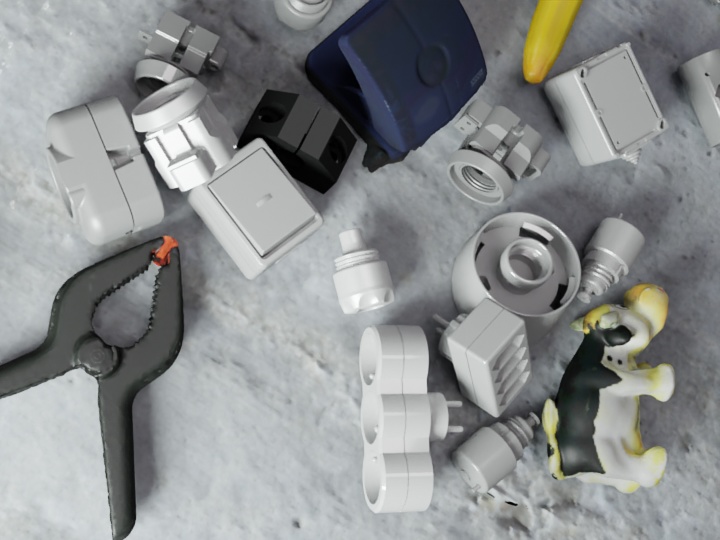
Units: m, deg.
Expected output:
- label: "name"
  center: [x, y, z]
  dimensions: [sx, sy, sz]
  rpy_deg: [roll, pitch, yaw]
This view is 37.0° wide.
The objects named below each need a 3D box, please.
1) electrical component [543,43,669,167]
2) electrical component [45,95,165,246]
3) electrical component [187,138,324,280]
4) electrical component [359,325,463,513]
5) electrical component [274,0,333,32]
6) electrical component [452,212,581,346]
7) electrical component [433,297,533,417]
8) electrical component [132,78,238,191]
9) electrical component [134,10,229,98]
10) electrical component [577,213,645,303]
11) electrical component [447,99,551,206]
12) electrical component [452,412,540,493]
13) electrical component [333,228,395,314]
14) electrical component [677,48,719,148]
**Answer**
- label: "electrical component"
  center: [0.206, -0.131, 0.902]
  dimensions: [0.062, 0.061, 0.096]
  rpy_deg: [-30, 97, -20]
- label: "electrical component"
  center: [-0.186, -0.069, 0.770]
  dimensions: [0.059, 0.054, 0.095]
  rpy_deg: [-22, 87, -20]
- label: "electrical component"
  center: [-0.081, -0.051, 0.794]
  dimensions: [0.062, 0.061, 0.096]
  rpy_deg: [-38, 92, -20]
- label: "electrical component"
  center: [0.043, 0.110, 0.806]
  dimensions: [0.074, 0.052, 0.138]
  rpy_deg: [2, 79, -17]
- label: "electrical component"
  center: [-0.041, -0.215, 0.837]
  dimensions: [0.043, 0.062, 0.043]
  rpy_deg: [3, 79, -17]
- label: "electrical component"
  center: [0.125, 0.006, 0.858]
  dimensions: [0.099, 0.064, 0.099]
  rpy_deg: [5, 65, -11]
- label: "electrical component"
  center: [0.086, 0.058, 0.824]
  dimensions: [0.076, 0.083, 0.047]
  rpy_deg: [32, 67, 32]
- label: "electrical component"
  center: [-0.125, -0.099, 0.764]
  dimensions: [0.058, 0.078, 0.057]
  rpy_deg: [-22, 117, 13]
- label: "electrical component"
  center: [-0.139, -0.154, 0.806]
  dimensions: [0.066, 0.048, 0.055]
  rpy_deg: [26, 66, -11]
- label: "electrical component"
  center: [0.202, -0.007, 0.884]
  dimensions: [0.040, 0.040, 0.078]
  rpy_deg: [37, 72, -7]
- label: "electrical component"
  center: [0.106, -0.090, 0.862]
  dimensions: [0.078, 0.058, 0.057]
  rpy_deg: [37, 69, -8]
- label: "electrical component"
  center: [0.107, 0.137, 0.827]
  dimensions: [0.078, 0.040, 0.040]
  rpy_deg: [-35, 91, -20]
- label: "electrical component"
  center: [0.000, 0.000, 0.819]
  dimensions: [0.043, 0.043, 0.062]
  rpy_deg: [-12, 82, -19]
- label: "electrical component"
  center: [0.330, -0.157, 0.950]
  dimensions: [0.079, 0.043, 0.077]
  rpy_deg: [-21, 86, -20]
